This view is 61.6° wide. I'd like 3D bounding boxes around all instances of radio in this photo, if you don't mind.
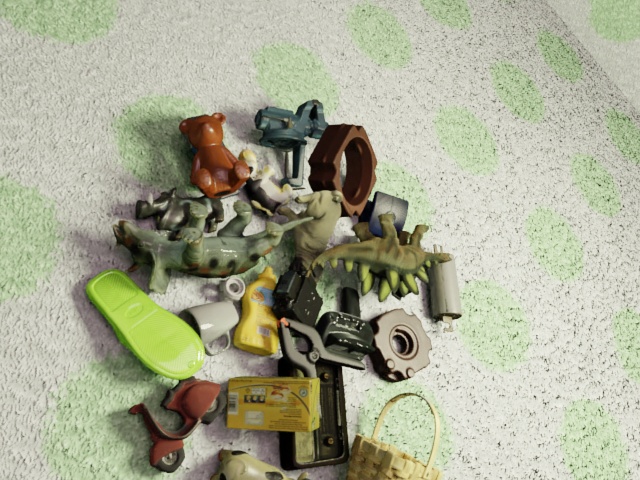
[{"bbox_3d":[-0.015,0.353,1.121,0.131,0.073,0.229,9,63,-26],"label":"radio"}]

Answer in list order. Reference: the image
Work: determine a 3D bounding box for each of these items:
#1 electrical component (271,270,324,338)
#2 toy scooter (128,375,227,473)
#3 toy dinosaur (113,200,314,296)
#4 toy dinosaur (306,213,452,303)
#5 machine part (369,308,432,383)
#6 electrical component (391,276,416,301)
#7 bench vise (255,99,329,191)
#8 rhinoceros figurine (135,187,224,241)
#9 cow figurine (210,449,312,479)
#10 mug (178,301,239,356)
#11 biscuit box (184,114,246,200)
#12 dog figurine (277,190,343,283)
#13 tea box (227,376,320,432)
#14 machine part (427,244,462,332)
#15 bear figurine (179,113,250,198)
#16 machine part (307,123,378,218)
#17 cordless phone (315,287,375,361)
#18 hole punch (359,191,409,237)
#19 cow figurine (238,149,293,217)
[{"bbox_3d":[-0.050,0.132,1.174,0.134,0.058,0.115,60,36,-39],"label":"electrical component"},{"bbox_3d":[-0.270,0.319,0.996,0.135,0.075,0.184,42,58,-5],"label":"toy scooter"},{"bbox_3d":[-0.209,0.022,1.114,0.405,0.192,0.131,2,47,-33],"label":"toy dinosaur"},{"bbox_3d":[0.152,0.041,1.275,0.471,0.105,0.198,7,64,-34],"label":"toy dinosaur"},{"bbox_3d":[0.190,0.251,1.299,0.179,0.056,0.179,13,60,-24],"label":"machine part"},{"bbox_3d":[0.207,0.109,1.380,0.075,0.048,0.119,34,56,-11],"label":"electrical component"},{"bbox_3d":[-0.061,-0.233,1.357,0.223,0.129,0.240,5,85,-38],"label":"bench vise"},{"bbox_3d":[-0.298,-0.063,1.161,0.190,0.073,0.112,-6,72,-32],"label":"rhinoceros figurine"},{"bbox_3d":[-0.096,0.453,0.996,0.195,0.127,0.085,31,59,-11],"label":"cow figurine"},{"bbox_3d":[-0.215,0.174,1.091,0.107,0.081,0.109,-20,72,-43],"label":"mug"},{"bbox_3d":[-0.252,-0.195,1.259,0.063,0.059,0.202,-22,80,-34],"label":"biscuit box"},{"bbox_3d":[-0.001,-0.003,1.237,0.121,0.172,0.190,1,67,-42],"label":"dog figurine"},{"bbox_3d":[-0.089,0.313,1.036,0.170,0.068,0.098,-1,79,15],"label":"tea box"},{"bbox_3d":[0.330,0.124,1.425,0.079,0.079,0.243,10,62,-25],"label":"machine part"},{"bbox_3d":[-0.231,-0.195,1.159,0.120,0.132,0.195,-12,83,-15],"label":"bear figurine"},{"bbox_3d":[0.058,-0.173,1.347,0.201,0.087,0.201,-63,144,-28],"label":"machine part"},{"bbox_3d":[0.051,0.179,1.243,0.146,0.089,0.184,20,48,-30],"label":"cordless phone"},{"bbox_3d":[0.168,-0.061,1.418,0.142,0.092,0.116,16,64,-27],"label":"hole punch"},{"bbox_3d":[-0.151,-0.134,1.286,0.167,0.068,0.098,46,60,-2],"label":"cow figurine"}]
